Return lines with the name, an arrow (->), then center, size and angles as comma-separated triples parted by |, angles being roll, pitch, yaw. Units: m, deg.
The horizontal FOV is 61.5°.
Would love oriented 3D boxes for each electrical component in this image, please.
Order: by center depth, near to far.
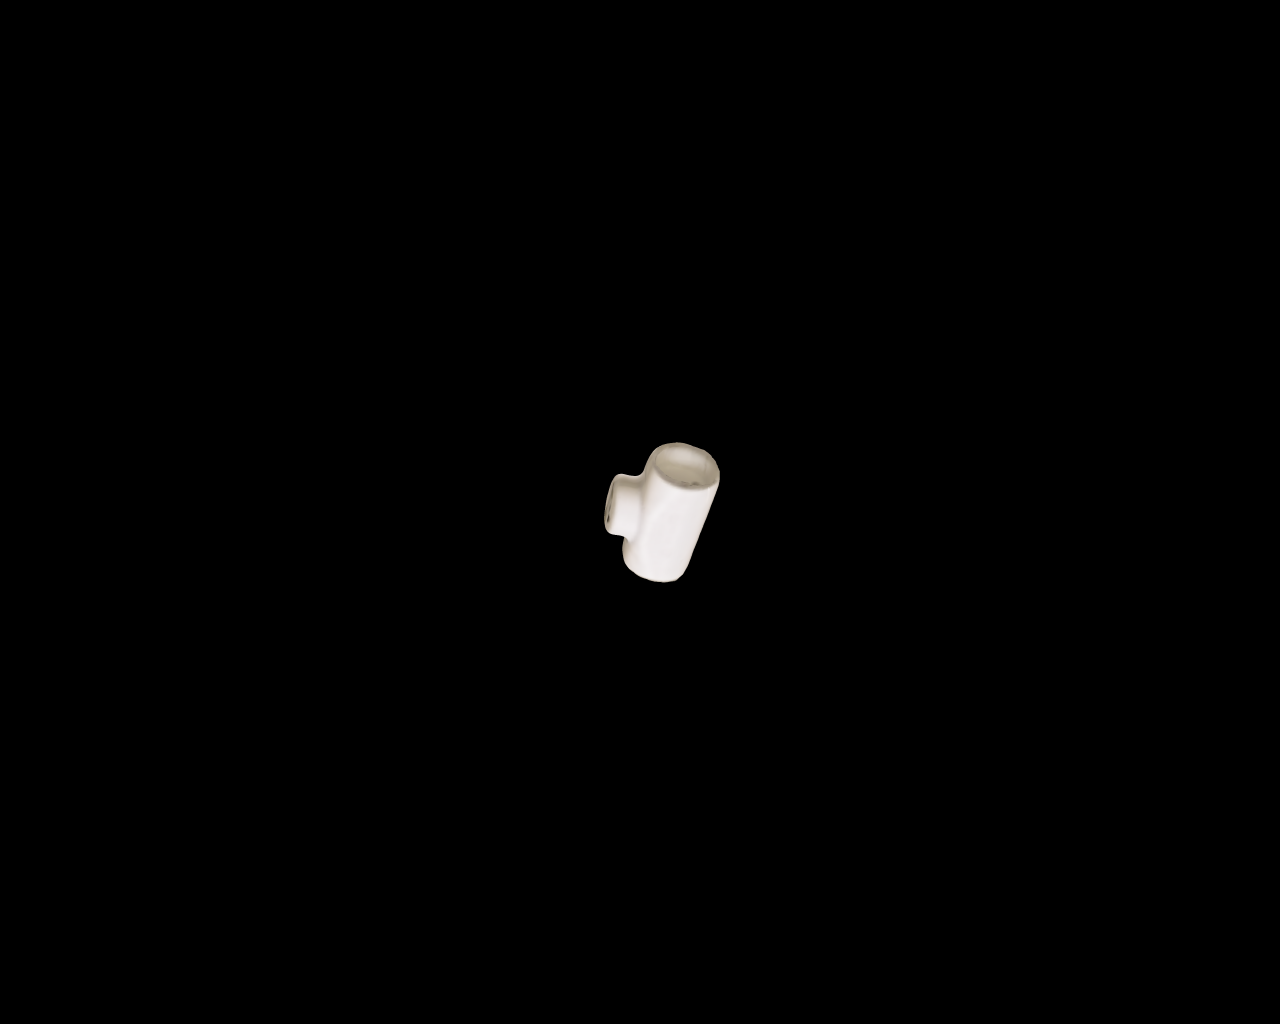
electrical component -> 0.001, -0.003, 0.650 | 0.079, 0.077, 0.044 | 11, 40, -9
